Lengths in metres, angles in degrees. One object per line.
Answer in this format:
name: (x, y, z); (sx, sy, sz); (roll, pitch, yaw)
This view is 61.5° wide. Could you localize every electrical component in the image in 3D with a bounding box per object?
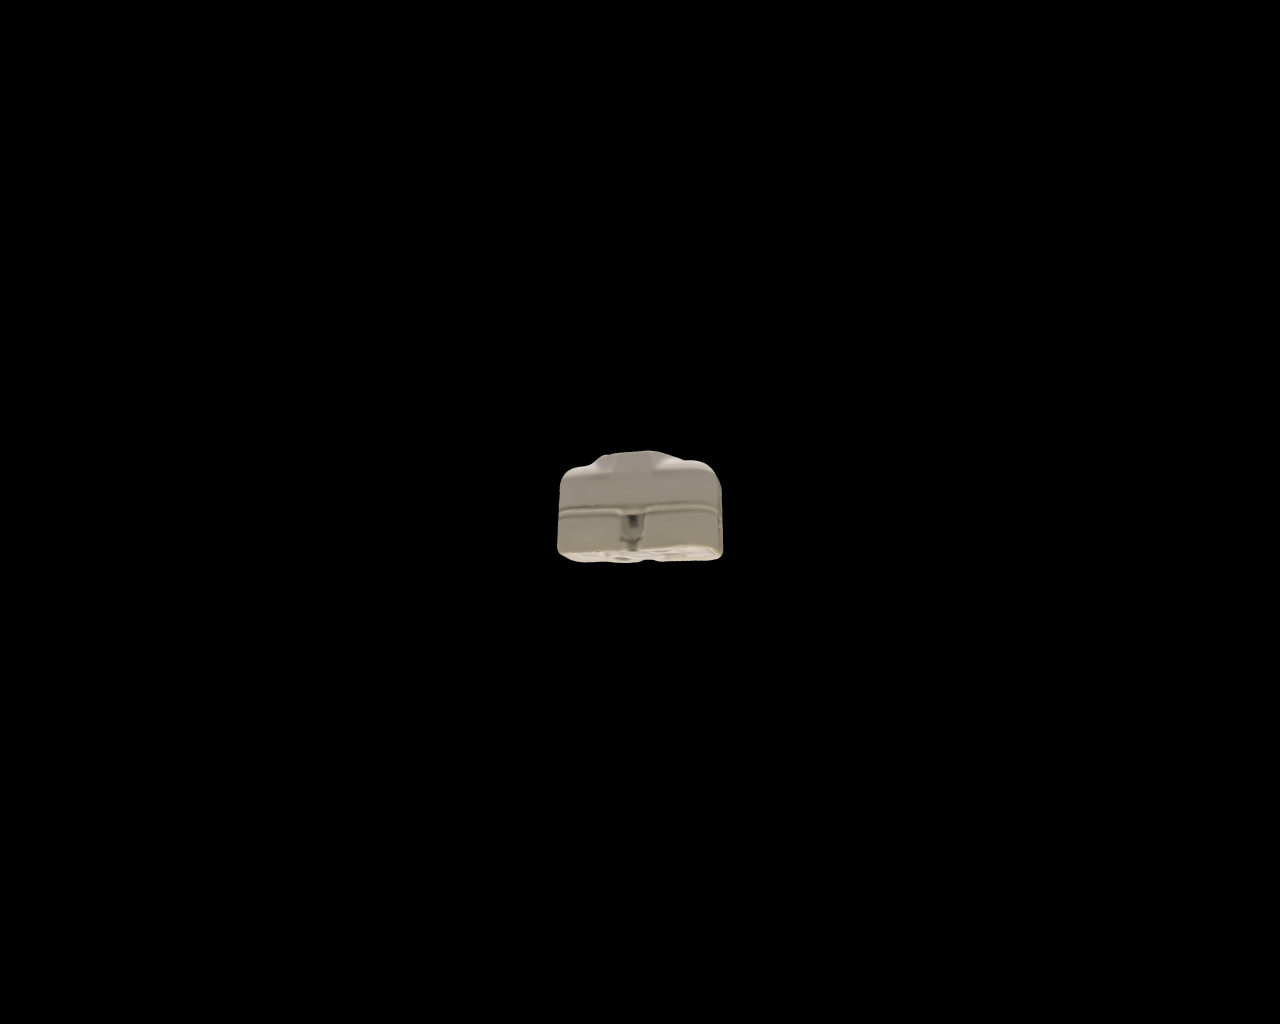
electrical component: (0.001, -0.003, 0.650); (0.095, 0.059, 0.053); (-2, -11, 12)
